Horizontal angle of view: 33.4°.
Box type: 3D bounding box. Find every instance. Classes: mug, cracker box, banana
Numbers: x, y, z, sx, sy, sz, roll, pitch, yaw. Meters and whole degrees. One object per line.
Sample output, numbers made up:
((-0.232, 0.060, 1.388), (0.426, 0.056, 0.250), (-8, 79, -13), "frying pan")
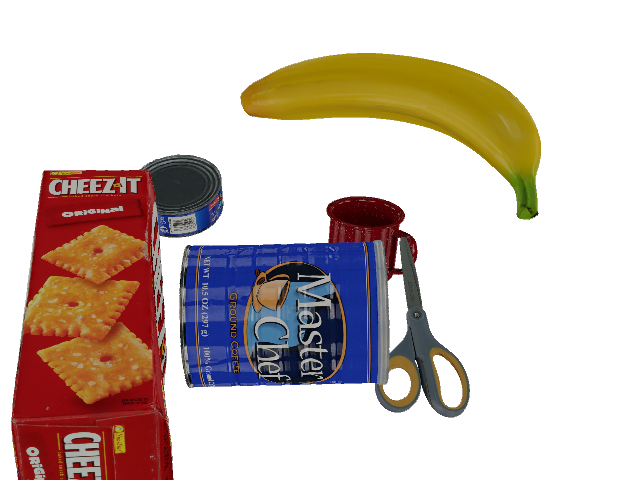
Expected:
((0.061, 0.005, 1.268), (0.117, 0.081, 0.093), (16, 28, 24), "mug")
((-0.117, 0.082, 0.581), (0.072, 0.164, 0.214), (-2, 34, -8), "cracker box")
((0.046, -0.075, 0.604), (0.198, 0.069, 0.037), (22, -31, 29), "banana")

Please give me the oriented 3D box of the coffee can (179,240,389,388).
((-0.024, 0.052, 0.760), (0.140, 0.103, 0.103), (-1, 0, 1), "coffee can")

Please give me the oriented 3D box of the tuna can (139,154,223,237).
((-0.135, -0.042, 1.014), (0.086, 0.034, 0.086), (-1, 43, 1), "tuna can")

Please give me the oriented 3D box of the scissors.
((0.077, 0.086, 1.028), (0.096, 0.202, 0.016), (-16, -34, -13), "scissors")
